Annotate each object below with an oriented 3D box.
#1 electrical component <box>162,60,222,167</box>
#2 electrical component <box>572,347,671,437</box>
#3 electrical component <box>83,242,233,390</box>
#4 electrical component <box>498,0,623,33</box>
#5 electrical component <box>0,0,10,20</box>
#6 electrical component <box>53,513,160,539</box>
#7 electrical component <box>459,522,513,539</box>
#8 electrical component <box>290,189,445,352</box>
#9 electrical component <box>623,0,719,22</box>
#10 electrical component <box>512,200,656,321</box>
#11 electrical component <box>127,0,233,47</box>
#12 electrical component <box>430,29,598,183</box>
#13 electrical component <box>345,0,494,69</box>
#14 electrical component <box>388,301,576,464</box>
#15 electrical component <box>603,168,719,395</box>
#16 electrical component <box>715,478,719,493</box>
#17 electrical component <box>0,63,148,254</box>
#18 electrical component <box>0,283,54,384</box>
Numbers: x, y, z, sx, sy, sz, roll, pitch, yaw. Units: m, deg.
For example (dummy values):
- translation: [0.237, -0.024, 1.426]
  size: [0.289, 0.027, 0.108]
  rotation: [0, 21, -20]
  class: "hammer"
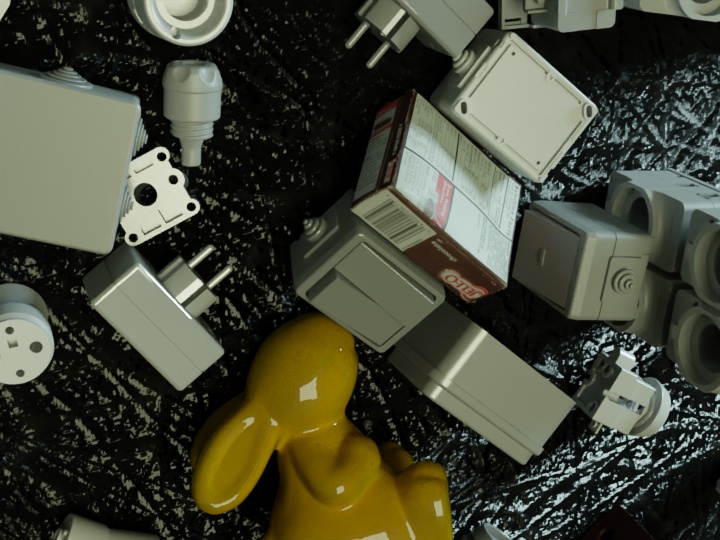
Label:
- translation: [-0.100, -0.092, 0.640]
  size: [0.035, 0.035, 0.061]
  rotation: [-3, 113, -20]
  class: "electrical component"
- translation: [0.202, 0.098, 0.822]
  size: [0.055, 0.048, 0.066]
  rotation: [26, 99, -20]
  class: "electrical component"
- translation: [-0.114, 0.016, 0.669]
  size: [0.076, 0.047, 0.083]
  rotation: [-41, 118, -3]
  class: "electrical component"
- translation: [0.129, -0.212, 0.666]
  size: [0.079, 0.063, 0.121]
  rotation: [-10, 113, -17]
  class: "electrical component"
- translation: [-0.276, -0.095, 0.558]
  size: [0.105, 0.060, 0.186]
  rotation: [31, 97, -28]
  class: "electrical component"
- translation: [-0.172, 0.188, 0.716]
  size: [0.065, 0.044, 0.044]
  rotation: [27, 99, -22]
  class: "electrical component"
- translation: [0.097, 0.233, 0.826]
  size: [0.078, 0.058, 0.057]
  rotation: [37, 97, -28]
  class: "electrical component"
- translation: [0.000, 0.000, 0.689]
  size: [0.096, 0.061, 0.062]
  rotation: [37, 113, -28]
  class: "electrical component"
- translation: [0.263, -0.218, 0.717]
  size: [0.186, 0.060, 0.105]
  rotation: [1, 109, -21]
  class: "electrical component"
- translation: [0.152, -0.005, 0.734]
  size: [0.061, 0.096, 0.061]
  rotation: [2, 109, -21]
  class: "electrical component"
- translation: [-0.101, -0.155, 0.609]
  size: [0.055, 0.047, 0.055]
  rotation: [-7, 112, -18]
  class: "electrical component"
- translation: [0.092, -0.111, 0.695]
  size: [0.096, 0.061, 0.061]
  rotation: [36, 94, -20]
  class: "electrical component"
- translation: [0.022, -0.158, 0.655]
  size: [0.083, 0.047, 0.075]
  rotation: [39, 93, -28]
  class: "electrical component"
- translation: [0.084, 0.076, 0.750]
  size: [0.113, 0.078, 0.057]
  rotation: [37, 91, -28]
  class: "electrical component"
- translation: [0.228, 0.006, 0.717]
  size: [0.060, 0.186, 0.105]
  rotation: [-2, 110, -20]
  class: "electrical component"
- translation: [0.331, 0.173, 0.900]
  size: [0.045, 0.045, 0.055]
  rotation: [32, 96, -28]
  class: "electrical component"
- translation: [-0.174, -0.065, 0.606]
  size: [0.100, 0.048, 0.099]
  rotation: [12, 105, -11]
  class: "electrical component"
- translation: [-0.206, 0.038, 0.637]
  size: [0.045, 0.055, 0.045]
  rotation: [-7, 112, -18]
  class: "electrical component"
